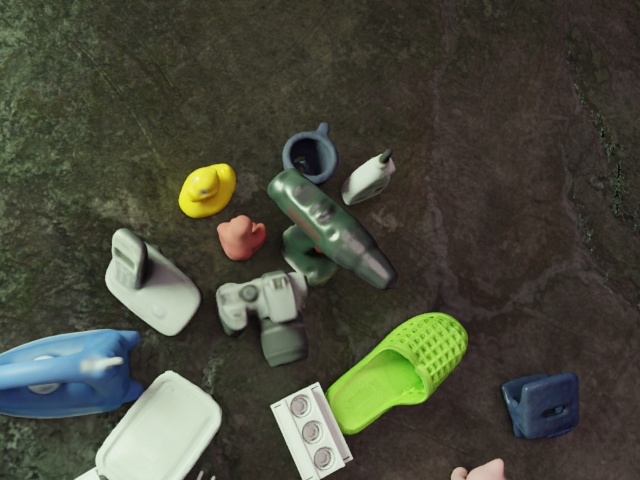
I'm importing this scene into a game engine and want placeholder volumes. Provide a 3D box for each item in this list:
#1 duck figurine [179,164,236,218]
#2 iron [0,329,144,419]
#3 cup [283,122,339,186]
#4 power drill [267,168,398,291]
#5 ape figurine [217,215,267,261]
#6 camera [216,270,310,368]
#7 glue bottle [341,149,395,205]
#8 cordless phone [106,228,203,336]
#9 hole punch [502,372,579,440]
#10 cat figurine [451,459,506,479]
[{"bbox_3d":[-0.179,-0.089,0.916,0.077,0.086,0.105,45,70,3],"label":"duck figurine"},{"bbox_3d":[-0.375,0.182,0.765,0.259,0.141,0.118,-6,76,-14],"label":"iron"},{"bbox_3d":[-0.018,-0.133,0.960,0.092,0.095,0.118,23,71,-5],"label":"cup"},{"bbox_3d":[0.008,0.003,0.866,0.076,0.208,0.229,-42,86,-19],"label":"power drill"},{"bbox_3d":[-0.123,-0.010,0.902,0.078,0.092,0.076,21,71,-6],"label":"ape figurine"},{"bbox_3d":[-0.076,0.124,0.870,0.143,0.100,0.137,-11,77,-15],"label":"camera"},{"bbox_3d":[0.088,-0.109,0.934,0.078,0.173,0.037,-21,79,-17],"label":"glue bottle"},{"bbox_3d":[-0.236,0.056,0.809,0.147,0.185,0.094,37,70,0],"label":"cordless phone"},{"bbox_3d":[0.369,0.270,0.931,0.109,0.091,0.101,-10,77,-15],"label":"hole punch"},{"bbox_3d":[0.228,0.385,0.853,0.128,0.117,0.067,-34,84,-19],"label":"cat figurine"}]
